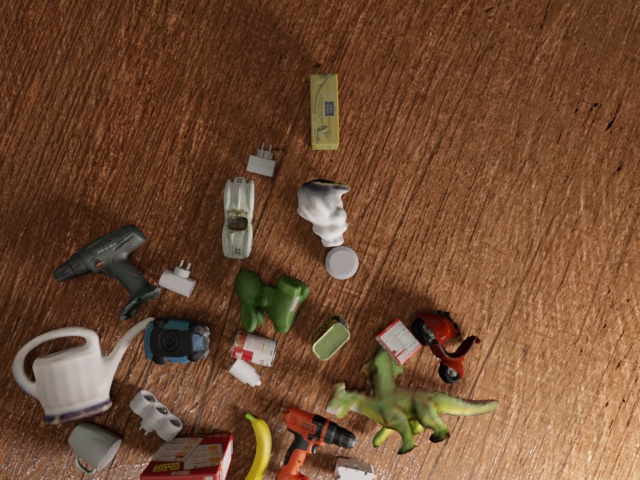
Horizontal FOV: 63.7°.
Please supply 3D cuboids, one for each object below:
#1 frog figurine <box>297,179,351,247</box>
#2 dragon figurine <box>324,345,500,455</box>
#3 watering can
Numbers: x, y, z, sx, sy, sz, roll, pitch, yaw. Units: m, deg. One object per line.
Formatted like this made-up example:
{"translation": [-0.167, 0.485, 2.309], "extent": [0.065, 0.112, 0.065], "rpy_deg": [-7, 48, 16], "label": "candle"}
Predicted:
{"translation": [0.004, -0.062, 1.237], "extent": [0.138, 0.123, 0.158], "rpy_deg": [13, 101, 31], "label": "frog figurine"}
{"translation": [0.211, 0.364, 1.251], "extent": [0.411, 0.121, 0.244], "rpy_deg": [-18, 82, -10], "label": "dragon figurine"}
{"translation": [-0.549, 0.311, 1.227], "extent": [0.348, 0.104, 0.224], "rpy_deg": [-12, 91, -3], "label": "watering can"}
